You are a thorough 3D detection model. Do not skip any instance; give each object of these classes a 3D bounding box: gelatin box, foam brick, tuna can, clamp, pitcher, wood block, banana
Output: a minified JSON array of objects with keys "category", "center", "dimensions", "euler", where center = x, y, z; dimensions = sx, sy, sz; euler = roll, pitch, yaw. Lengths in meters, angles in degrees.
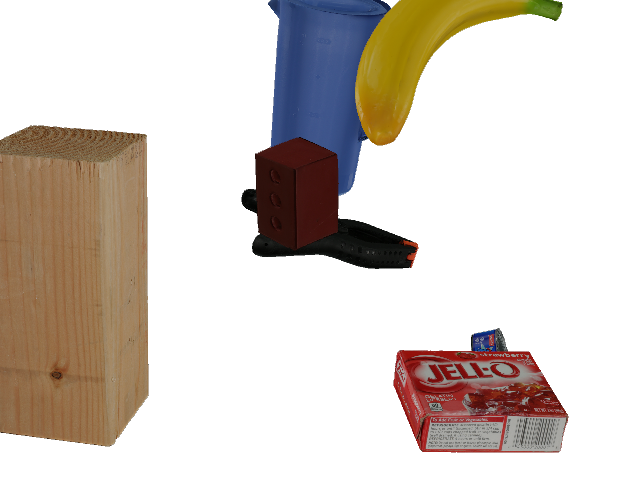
[{"category":"gelatin box","center":[0.095,0.095,0.645],"dimensions":[0.089,0.030,0.073],"euler":[2,24,-9]},{"category":"foam brick","center":[-0.020,-0.041,0.922],"dimensions":[0.051,0.078,0.053],"euler":[-22,33,-36]},{"category":"tuna can","center":[0.205,0.149,1.269],"dimensions":[0.034,0.086,0.086],"euler":[-13,-3,15]},{"category":"clamp","center":[0.010,-0.001,1.204],"dimensions":[0.210,0.036,0.164],"euler":[15,20,-7]},{"category":"pitcher","center":[0.013,-0.176,1.296],"dimensions":[0.144,0.243,0.149],"euler":[-5,28,-25]},{"category":"wood block","center":[-0.178,0.030,0.761],"dimensions":[0.091,0.206,0.090],"euler":[6,19,8]},{"category":"banana","center":[0.071,-0.124,0.640],"dimensions":[0.070,0.037,0.197],"euler":[33,51,24]}]
